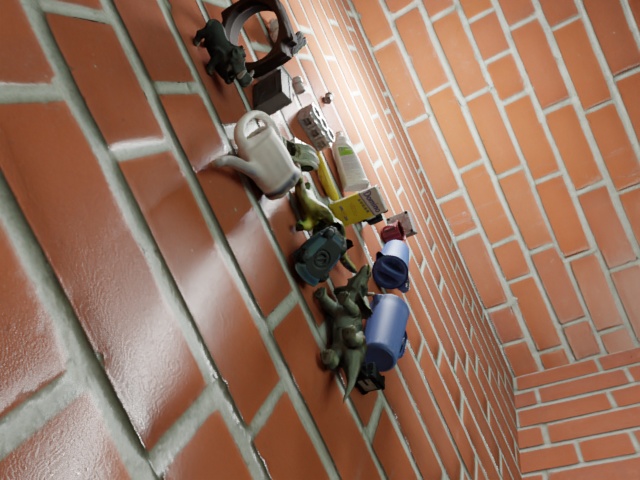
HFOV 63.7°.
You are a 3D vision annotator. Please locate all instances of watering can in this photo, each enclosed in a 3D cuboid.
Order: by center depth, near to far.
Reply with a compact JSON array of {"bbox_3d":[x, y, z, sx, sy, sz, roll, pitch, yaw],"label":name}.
[{"bbox_3d":[-0.152,-0.193,1.285,0.221,0.103,0.355,57,29,-23],"label":"watering can"}]

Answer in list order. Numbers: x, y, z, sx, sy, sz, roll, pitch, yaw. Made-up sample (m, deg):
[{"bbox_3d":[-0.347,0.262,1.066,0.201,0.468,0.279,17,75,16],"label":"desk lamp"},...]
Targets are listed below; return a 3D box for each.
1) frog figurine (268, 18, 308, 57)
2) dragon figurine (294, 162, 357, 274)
[{"bbox_3d":[-0.138,-0.742,1.872,0.160,0.120,0.139,35,27,14],"label":"frog figurine"},{"bbox_3d":[0.005,-0.078,1.546,0.402,0.122,0.248,55,16,-49],"label":"dragon figurine"}]
